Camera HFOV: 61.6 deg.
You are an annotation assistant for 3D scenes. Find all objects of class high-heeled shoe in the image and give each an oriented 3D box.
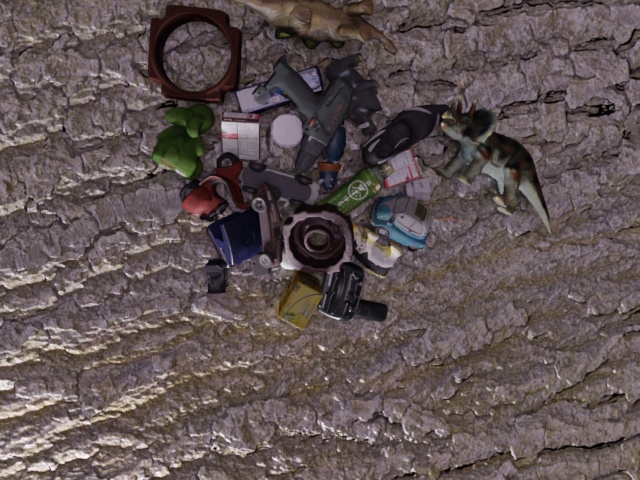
[{"bbox_3d":[0.203,-0.251,1.244,0.249,0.145,0.086,-33,100,3],"label":"high-heeled shoe"}]

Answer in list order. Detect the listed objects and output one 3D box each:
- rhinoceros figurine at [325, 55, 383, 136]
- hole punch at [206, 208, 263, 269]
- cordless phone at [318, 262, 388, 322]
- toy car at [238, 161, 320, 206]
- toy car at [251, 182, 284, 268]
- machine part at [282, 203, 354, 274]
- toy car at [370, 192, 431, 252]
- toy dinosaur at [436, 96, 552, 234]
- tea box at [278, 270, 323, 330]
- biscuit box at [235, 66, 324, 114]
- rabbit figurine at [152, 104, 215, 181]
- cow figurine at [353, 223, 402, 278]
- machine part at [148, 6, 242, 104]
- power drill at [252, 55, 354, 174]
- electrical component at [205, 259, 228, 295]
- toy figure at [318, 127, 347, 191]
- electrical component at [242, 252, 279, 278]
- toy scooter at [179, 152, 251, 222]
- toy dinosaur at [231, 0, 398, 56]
[{"bbox_3d":[0.084,-0.338,1.261,0.112,0.073,0.190,-32,98,0],"label":"rhinoceros figurine"},{"bbox_3d":[-0.187,-0.009,1.259,0.142,0.092,0.115,-32,97,-39],"label":"hole punch"},{"bbox_3d":[0.096,0.134,1.336,0.184,0.089,0.146,12,95,-17],"label":"cordless phone"},{"bbox_3d":[-0.101,-0.134,1.288,0.202,0.056,0.073,15,104,-4],"label":"toy car"},{"bbox_3d":[-0.113,-0.033,1.243,0.053,0.089,0.201,6,113,21],"label":"toy car"},{"bbox_3d":[-0.003,-0.004,1.252,0.179,0.056,0.179,4,118,8],"label":"machine part"},{"bbox_3d":[0.207,-0.048,1.278,0.161,0.103,0.109,33,56,-10],"label":"toy car"},{"bbox_3d":[0.431,-0.187,1.287,0.405,0.131,0.192,28,96,-13],"label":"toy dinosaur"},{"bbox_3d":[-0.048,0.134,1.271,0.068,0.170,0.098,29,97,-8],"label":"tea box"},{"bbox_3d":[-0.093,-0.345,1.254,0.203,0.063,0.059,-17,97,-1],"label":"biscuit box"},{"bbox_3d":[-0.308,-0.245,1.225,0.121,0.159,0.170,28,80,3],"label":"rabbit figurine"},{"bbox_3d":[0.110,0.021,1.319,0.167,0.068,0.098,29,101,-6],"label":"cow figurine"},{"bbox_3d":[-0.282,-0.418,1.222,0.202,0.087,0.200,6,98,-3],"label":"machine part"},{"bbox_3d":[-0.048,-0.290,1.198,0.207,0.086,0.232,36,100,-13],"label":"power drill"},{"bbox_3d":[-0.249,0.068,1.297,0.048,0.075,0.119,-3,102,-4],"label":"electrical component"},{"bbox_3d":[0.028,-0.196,1.286,0.064,0.058,0.154,10,102,1],"label":"toy figure"},{"bbox_3d":[-0.149,0.058,1.328,0.094,0.021,0.063,-9,98,-1],"label":"electrical component"},{"bbox_3d":[-0.235,-0.103,1.255,0.184,0.075,0.135,-37,85,15],"label":"toy scooter"},{"bbox_3d":[-0.048,-0.487,1.164,0.471,0.199,0.105,17,88,-16],"label":"toy dinosaur"}]
